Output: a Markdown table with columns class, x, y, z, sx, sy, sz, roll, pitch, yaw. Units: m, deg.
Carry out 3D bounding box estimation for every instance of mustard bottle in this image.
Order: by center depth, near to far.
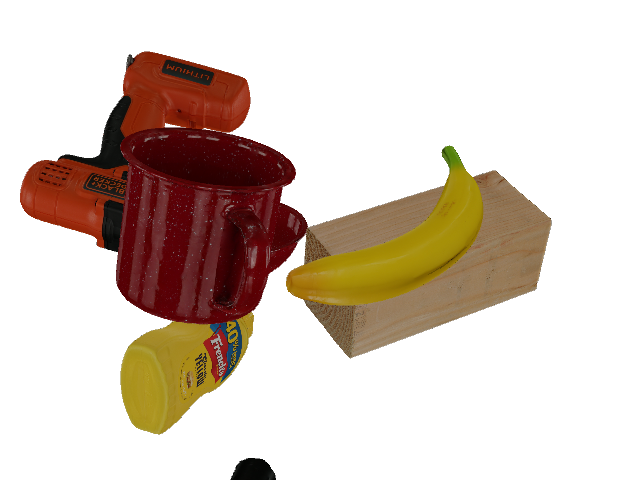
| class | x | y | z | sx | sy | sz | roll | pitch | yaw |
| --- | --- | --- | --- | --- | --- | --- | --- | --- | --- |
| mustard bottle | -0.124 | 0.113 | 1.089 | 0.058 | 0.096 | 0.191 | 9 | 23 | 26 |

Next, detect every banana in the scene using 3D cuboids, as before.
| class | x | y | z | sx | sy | sz | roll | pitch | yaw |
| --- | --- | --- | --- | --- | --- | --- | --- | --- | --- |
| banana | 0.061 | 0.002 | 0.749 | 0.070 | 0.037 | 0.197 | 34 | 48 | 22 |

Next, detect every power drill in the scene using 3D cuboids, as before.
| class | x | y | z | sx | sy | sz | roll | pitch | yaw |
| --- | --- | --- | --- | --- | --- | --- | --- | --- | --- |
| power drill | -0.116 | -0.064 | 0.837 | 0.184 | 0.057 | 0.187 | 17 | 45 | 3 |

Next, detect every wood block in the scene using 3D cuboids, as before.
| class | x | y | z | sx | sy | sz | roll | pitch | yaw |
| --- | --- | --- | --- | --- | --- | --- | --- | --- | --- |
| wood block | 0.096 | 0.019 | 0.977 | 0.205 | 0.090 | 0.091 | -18 | 43 | -24 |

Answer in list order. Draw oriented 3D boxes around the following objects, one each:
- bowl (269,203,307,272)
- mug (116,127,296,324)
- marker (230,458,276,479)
| class | x | y | z | sx | sy | sz | roll | pitch | yaw |
| --- | --- | --- | --- | --- | --- | --- | --- | --- | --- |
| bowl | -0.098 | 0.003 | 1.316 | 0.162 | 0.055 | 0.162 | 2 | 26 | -1 |
| mug | -0.059 | -0.003 | 0.566 | 0.093 | 0.081 | 0.117 | -4 | 27 | -34 |
| marker | -0.043 | 0.124 | 0.420 | 0.020 | 0.020 | 0.121 | 0 | 24 | 18 |
